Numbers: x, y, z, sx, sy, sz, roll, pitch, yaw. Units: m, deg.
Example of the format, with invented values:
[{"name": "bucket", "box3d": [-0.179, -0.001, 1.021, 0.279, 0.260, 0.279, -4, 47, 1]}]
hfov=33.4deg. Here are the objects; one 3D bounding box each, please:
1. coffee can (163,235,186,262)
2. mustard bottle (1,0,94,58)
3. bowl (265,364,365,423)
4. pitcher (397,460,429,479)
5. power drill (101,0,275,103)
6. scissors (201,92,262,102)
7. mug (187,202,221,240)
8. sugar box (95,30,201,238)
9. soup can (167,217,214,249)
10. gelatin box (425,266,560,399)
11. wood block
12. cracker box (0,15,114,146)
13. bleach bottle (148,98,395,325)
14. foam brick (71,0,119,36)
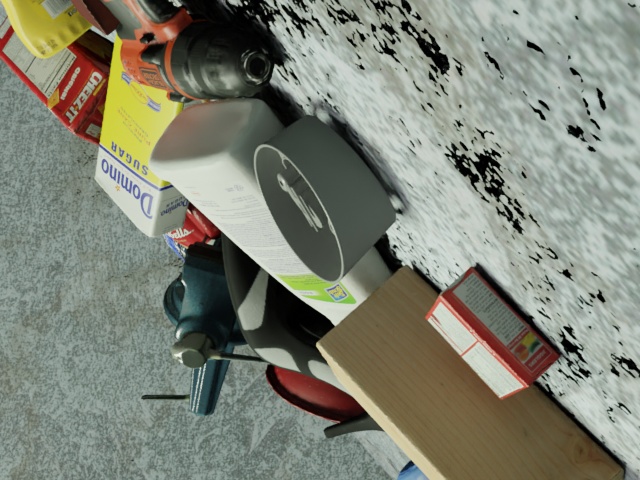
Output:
[{"name": "coffee can", "box3d": [-0.126, -0.004, 1.310, 0.102, 0.102, 0.140, 54, 171, -29]}, {"name": "mustard bottle", "box3d": [-0.272, -0.263, 0.943, 0.191, 0.096, 0.058, 54, 171, -26]}, {"name": "bowl", "box3d": [0.030, 0.119, 1.044, 0.162, 0.161, 0.055, 38, 122, 54]}, {"name": "pitcher", "box3d": [0.167, 0.264, 0.864, 0.243, 0.149, 0.145, 52, 173, 8]}, {"name": "power drill", "box3d": [-0.119, -0.169, 0.683, 0.185, 0.057, 0.187, 17, 146, 56]}, {"name": "scissors", "box3d": [-0.057, -0.071, 0.823, 0.096, 0.016, 0.201, 27, 144, 51]}, {"name": "mug", "box3d": [-0.096, -0.058, 0.988, 0.093, 0.081, 0.117, 47, 171, 17]}, {"name": "sugar box", "box3d": [-0.143, -0.094, 0.911, 0.093, 0.048, 0.176, 45, 136, 26]}, {"name": "soup can", "box3d": [-0.129, -0.020, 1.168, 0.102, 0.068, 0.069, 39, -179, -42]}, {"name": "gelatin box", "box3d": [0.103, 0.058, 0.652, 0.073, 0.030, 0.089, 47, 171, 9]}, {"name": "wood block", "box3d": [0.103, 0.127, 0.747, 0.206, 0.090, 0.090, 45, 171, 28]}, {"name": "cracker box", "box3d": [-0.212, -0.150, 1.073, 0.164, 0.072, 0.214, 25, -168, -48]}, {"name": "bleach bottle", "box3d": [-0.014, 0.002, 0.810, 0.103, 0.068, 0.250, 0, 142, 43]}, {"name": "foam brick", "box3d": [-0.178, -0.211, 0.839, 0.053, 0.051, 0.078, 42, 169, 37]}]
